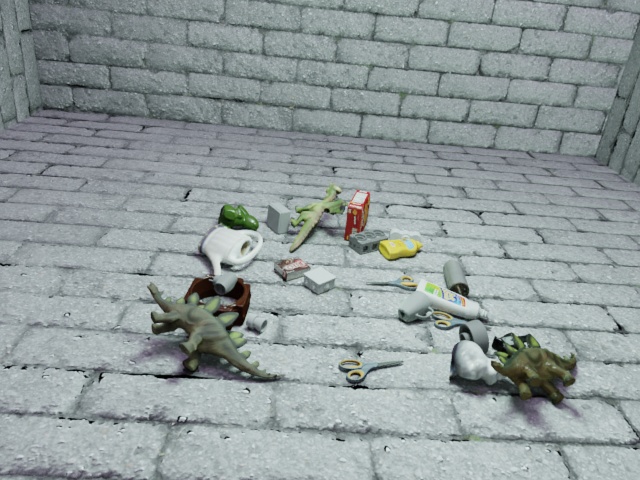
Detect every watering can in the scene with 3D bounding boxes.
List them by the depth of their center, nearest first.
[{"bbox_3d":[-0.371,0.048,1.963,0.225,0.101,0.354,19,38,22],"label":"watering can"}]

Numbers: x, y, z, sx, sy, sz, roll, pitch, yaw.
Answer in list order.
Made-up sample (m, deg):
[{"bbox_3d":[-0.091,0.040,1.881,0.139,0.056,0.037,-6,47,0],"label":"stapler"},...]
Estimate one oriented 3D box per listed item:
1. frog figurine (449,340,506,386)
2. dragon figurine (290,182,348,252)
[{"bbox_3d":[0.467,0.363,1.509,0.159,0.122,0.138,4,4,22],"label":"frog figurine"},{"bbox_3d":[0.007,-0.112,2.217,0.240,0.120,0.420,-24,31,27],"label":"dragon figurine"}]
